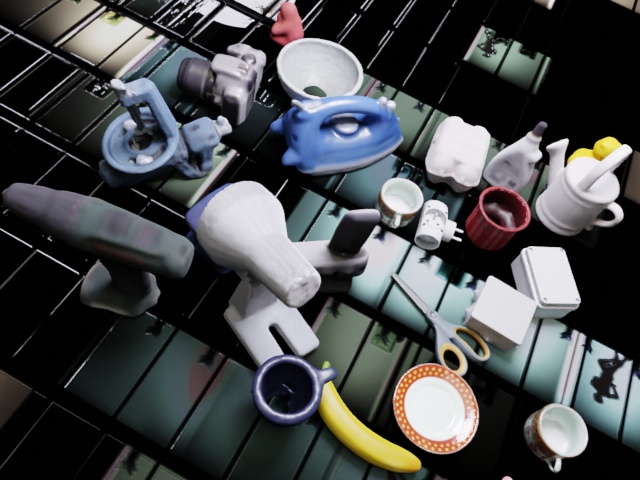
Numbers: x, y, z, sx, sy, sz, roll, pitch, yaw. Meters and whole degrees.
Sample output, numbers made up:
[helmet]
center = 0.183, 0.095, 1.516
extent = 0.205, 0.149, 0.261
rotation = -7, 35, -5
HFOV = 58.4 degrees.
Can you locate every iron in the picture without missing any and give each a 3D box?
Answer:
[iron]
center = 0.050, -0.207, 1.015
extent = 0.259, 0.141, 0.118
rotation = -11, 62, -18

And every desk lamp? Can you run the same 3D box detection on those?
[desk lamp]
center = -0.074, 0.051, 0.787
extent = 0.118, 0.213, 0.203
rotation = -29, 69, -26

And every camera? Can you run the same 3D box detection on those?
[camera]
center = -0.181, -0.303, 1.045
extent = 0.137, 0.101, 0.143
rotation = 17, 57, -2

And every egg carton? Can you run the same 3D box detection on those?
[egg carton]
center = 0.259, -0.164, 1.079
extent = 0.107, 0.069, 0.150
rotation = 22, 57, 1

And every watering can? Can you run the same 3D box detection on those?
[watering can]
center = 0.468, -0.102, 1.015
extent = 0.172, 0.194, 0.101
rotation = 33, 58, 8

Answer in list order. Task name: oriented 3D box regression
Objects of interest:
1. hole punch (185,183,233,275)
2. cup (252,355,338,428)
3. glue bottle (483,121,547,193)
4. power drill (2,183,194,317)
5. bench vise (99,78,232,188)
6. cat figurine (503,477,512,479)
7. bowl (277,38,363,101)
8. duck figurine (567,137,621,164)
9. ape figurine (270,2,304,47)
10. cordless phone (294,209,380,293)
[hole punch]
center = -0.143, -0.019, 0.887
extent = 0.101, 0.091, 0.109
rotation = 41, 59, 13
[cup]
center = -0.037, 0.207, 0.772
extent = 0.118, 0.095, 0.091
rotation = -16, 64, -21
[glue bottle]
center = 0.361, -0.150, 1.032
extent = 0.078, 0.173, 0.037
rotation = 43, 60, 14
[power drill]
center = -0.283, 0.020, 0.762
extent = 0.229, 0.208, 0.075
rotation = 14, 57, -4
[bench vise]
center = -0.247, -0.181, 0.886
extent = 0.208, 0.219, 0.121
rotation = -35, 71, -28
[cat figurine]
center = 0.237, 0.373, 0.719
extent = 0.067, 0.117, 0.128
rotation = 19, 57, -1
[bowl]
center = -0.005, -0.305, 1.102
extent = 0.167, 0.074, 0.167
rotation = 6, 58, -9
[duck figurine]
center = 0.552, -0.167, 1.137
extent = 0.105, 0.086, 0.077
rotation = -14, 63, -20
[ape figurine]
center = -0.066, -0.441, 1.160
extent = 0.078, 0.092, 0.076
rotation = -32, 70, -27
[cordless phone]
center = 0.008, 0.003, 0.852
extent = 0.148, 0.185, 0.094
rotation = -6, 61, -16
